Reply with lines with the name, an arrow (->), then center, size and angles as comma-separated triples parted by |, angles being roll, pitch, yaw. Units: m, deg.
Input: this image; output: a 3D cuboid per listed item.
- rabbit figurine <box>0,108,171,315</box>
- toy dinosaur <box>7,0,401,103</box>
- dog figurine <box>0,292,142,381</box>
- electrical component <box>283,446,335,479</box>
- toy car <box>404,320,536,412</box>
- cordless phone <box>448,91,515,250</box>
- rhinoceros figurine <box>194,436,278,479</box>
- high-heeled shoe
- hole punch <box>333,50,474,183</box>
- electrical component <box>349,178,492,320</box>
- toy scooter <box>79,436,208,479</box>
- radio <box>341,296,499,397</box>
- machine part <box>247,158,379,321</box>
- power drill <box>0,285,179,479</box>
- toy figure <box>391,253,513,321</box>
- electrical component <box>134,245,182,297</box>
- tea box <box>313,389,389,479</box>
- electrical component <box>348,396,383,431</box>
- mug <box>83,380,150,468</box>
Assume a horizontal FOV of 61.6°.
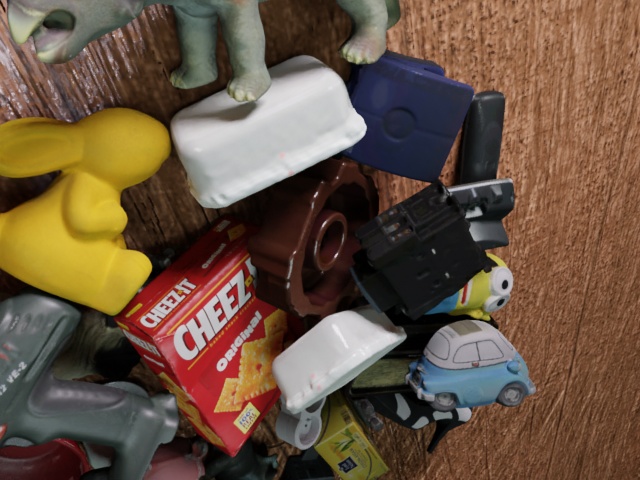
rabbit figurine -> -0.209, -0.045, 0.472 | 0.162, 0.122, 0.173 | 34, 90, -29
toy dinosaur -> -0.029, -0.227, 0.413 | 0.405, 0.131, 0.191 | -26, 130, -15
dog figurine -> -0.279, 0.084, 0.534 | 0.190, 0.121, 0.172 | -26, 135, -25
electrical component -> -0.017, 0.382, 0.886 | 0.075, 0.048, 0.119 | 13, 118, -33
toy car -> 0.194, 0.157, 0.706 | 0.162, 0.109, 0.102 | -3, 101, -9
cordless phone -> 0.163, -0.079, 0.638 | 0.147, 0.089, 0.184 | -10, 115, -18
rhinoceros figurine -> -0.118, 0.340, 0.798 | 0.112, 0.073, 0.190 | -31, 129, -17
high-heeled shoe -> 0.159, 0.234, 0.861 | 0.248, 0.086, 0.145 | 47, 66, -25
hole punch -> 0.081, -0.126, 0.550 | 0.116, 0.092, 0.142 | 4, 124, -23
electrical component -> 0.101, 0.019, 0.570 | 0.134, 0.058, 0.114 | -34, 125, 7
toy scooter -> -0.194, 0.284, 0.632 | 0.135, 0.075, 0.183 | -20, 148, -21
radio -> 0.137, 0.149, 0.775 | 0.229, 0.073, 0.131 | 2, 122, -27
machine part -> -0.001, -0.002, 0.566 | 0.179, 0.056, 0.179 | -37, 137, -45
power drill -> -0.243, 0.171, 0.462 | 0.207, 0.086, 0.232 | 34, 73, -28
toy figure -> 0.174, 0.056, 0.725 | 0.180, 0.089, 0.082 | -3, 138, -13
electrical component -> -0.166, 0.054, 0.574 | 0.045, 0.078, 0.102 | -8, 124, 14
tea box -> 0.033, 0.294, 0.814 | 0.068, 0.098, 0.169 | -32, 129, -2
electrical component -> 0.058, 0.237, 0.785 | 0.021, 0.094, 0.063 | -32, 114, -12
mug -> -0.240, 0.234, 0.662 | 0.109, 0.081, 0.107 | -2, 134, -30
